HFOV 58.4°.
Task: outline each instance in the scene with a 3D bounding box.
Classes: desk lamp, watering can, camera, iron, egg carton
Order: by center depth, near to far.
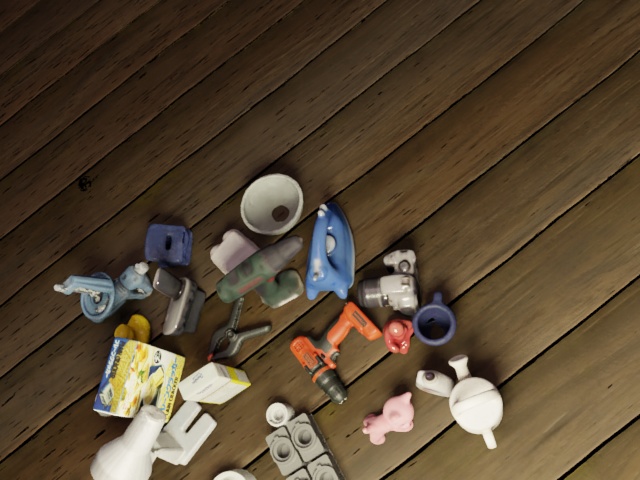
[{"bbox_3d":[0.297,0.312,1.109,0.101,0.194,0.172,-41,64,-2],"label":"watering can"},{"bbox_3d":[-0.363,0.440,1.246,0.117,0.214,0.203,34,82,25],"label":"desk lamp"},{"bbox_3d":[0.152,0.097,1.289,0.136,0.101,0.143,-6,68,14],"label":"camera"},{"bbox_3d":[0.012,0.005,1.345,0.118,0.142,0.258,-4,68,15],"label":"iron"},{"bbox_3d":[-0.203,0.046,1.433,0.150,0.069,0.107,36,83,25],"label":"egg carton"}]

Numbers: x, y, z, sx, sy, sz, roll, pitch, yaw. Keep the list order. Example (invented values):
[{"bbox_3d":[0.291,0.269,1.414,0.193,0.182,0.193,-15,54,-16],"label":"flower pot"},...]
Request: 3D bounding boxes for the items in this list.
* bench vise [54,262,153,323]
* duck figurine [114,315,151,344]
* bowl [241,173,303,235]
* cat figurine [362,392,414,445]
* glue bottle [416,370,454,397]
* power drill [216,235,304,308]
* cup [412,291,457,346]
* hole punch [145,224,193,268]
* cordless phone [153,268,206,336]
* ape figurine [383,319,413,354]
[{"bbox_3d":[-0.540,0.107,1.427,0.121,0.220,0.207,37,83,26],"label":"bench vise"},{"bbox_3d":[-0.476,0.234,1.432,0.077,0.086,0.104,2,70,18],"label":"duck figurine"},{"bbox_3d":[-0.112,-0.080,1.453,0.167,0.075,0.167,-6,68,15],"label":"bowl"},{"bbox_3d":[0.144,0.366,1.176,0.128,0.118,0.067,-29,64,4],"label":"cat figurine"},{"bbox_3d":[0.226,0.284,1.153,0.078,0.173,0.037,7,71,19],"label":"glue bottle"},{"bbox_3d":[-0.114,0.082,1.315,0.229,0.209,0.075,-30,64,4],"label":"power drill"},{"bbox_3d":[0.251,0.176,1.232,0.091,0.095,0.118,4,70,18],"label":"cup"},{"bbox_3d":[-0.393,0.011,1.492,0.101,0.091,0.108,-6,68,15],"label":"hole punch"},{"bbox_3d":[-0.363,0.148,1.377,0.094,0.185,0.147,3,70,18],"label":"cordless phone"},{"bbox_3d":[0.169,0.202,1.248,0.078,0.092,0.076,-37,63,0],"label":"ape figurine"}]
